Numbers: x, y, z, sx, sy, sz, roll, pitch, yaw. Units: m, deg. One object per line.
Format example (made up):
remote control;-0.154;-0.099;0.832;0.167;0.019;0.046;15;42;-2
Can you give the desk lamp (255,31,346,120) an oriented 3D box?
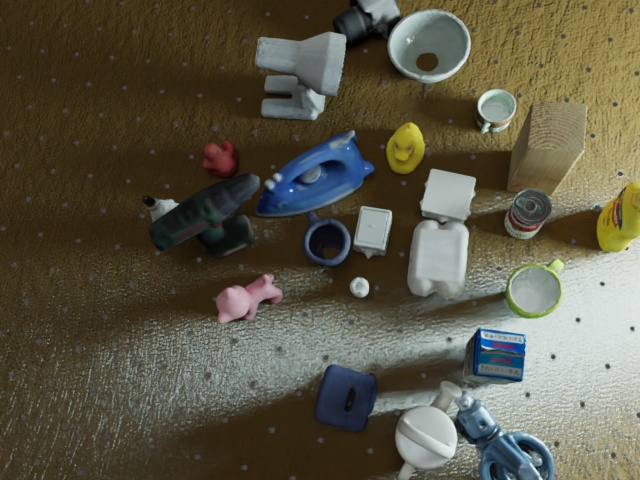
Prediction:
desk lamp;-0.039;-0.329;1.148;0.203;0.214;0.118;4;75;10

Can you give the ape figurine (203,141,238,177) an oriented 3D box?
ape figurine;-0.213;-0.174;1.194;0.078;0.092;0.076;-28;72;0

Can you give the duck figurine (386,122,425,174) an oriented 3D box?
duck figurine;0.171;-0.194;1.146;0.077;0.086;0.104;12;76;12

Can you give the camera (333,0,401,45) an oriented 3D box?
camera;0.091;-0.496;1.236;0.137;0.101;0.143;-27;72;0

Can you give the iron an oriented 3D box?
iron;-0.028;-0.130;1.128;0.258;0.141;0.118;-29;72;0

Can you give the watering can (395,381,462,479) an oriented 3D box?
watering can;0.175;0.317;0.944;0.100;0.194;0.173;6;75;10

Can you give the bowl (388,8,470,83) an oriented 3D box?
bowl;0.227;-0.393;1.200;0.167;0.075;0.167;-2;74;8

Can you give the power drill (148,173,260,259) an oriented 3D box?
power drill;-0.198;-0.038;1.092;0.229;0.208;0.075;-26;72;1

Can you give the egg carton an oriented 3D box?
egg carton;0.222;0.036;1.082;0.107;0.069;0.150;5;75;10

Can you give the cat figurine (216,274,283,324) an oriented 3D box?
cat figurine;-0.143;0.108;1.090;0.128;0.118;0.067;-35;72;-2

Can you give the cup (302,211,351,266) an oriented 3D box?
cup;0.010;0.004;1.109;0.091;0.095;0.117;-31;72;-1

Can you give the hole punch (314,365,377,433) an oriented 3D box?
hole punch;0.049;0.282;1.027;0.101;0.091;0.109;13;77;12

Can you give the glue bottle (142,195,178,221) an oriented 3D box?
glue bottle;-0.306;-0.054;1.131;0.078;0.173;0.037;-20;72;3

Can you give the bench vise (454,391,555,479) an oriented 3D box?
bench vise;0.282;0.343;0.907;0.207;0.220;0.121;35;82;16
